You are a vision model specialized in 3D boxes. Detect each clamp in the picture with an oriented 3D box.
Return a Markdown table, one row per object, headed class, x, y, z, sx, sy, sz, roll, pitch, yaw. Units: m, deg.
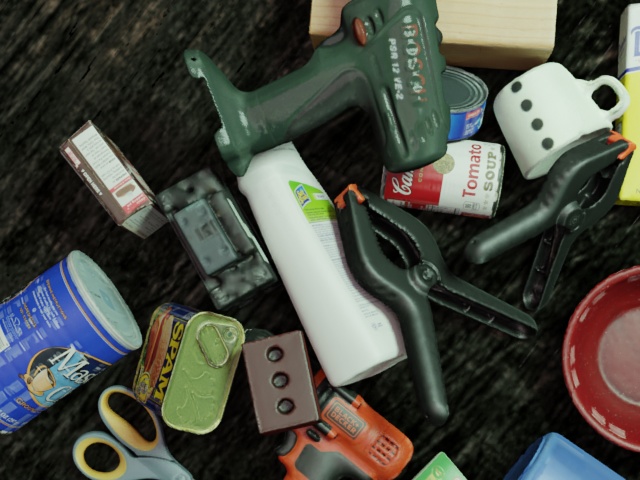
| class | x | y | z | sx | sy | sz | roll | pitch | yaw |
| --- | --- | --- | --- | --- | --- | --- | --- | --- | --- |
| clamp | 0.195 | -0.024 | 0.900 | 0.039 | 0.120 | 0.171 | 40 | 103 | 42 |
| clamp | 0.079 | 0.045 | 0.898 | 0.210 | 0.036 | 0.164 | 47 | 46 | 1 |

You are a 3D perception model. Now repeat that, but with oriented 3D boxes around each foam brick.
| class | x | y | z | sx | sy | sz | roll | pitch | yaw |
| --- | --- | --- | --- | --- | --- | --- | --- | --- | --- |
| foam brick | -0.031 | 0.120 | 0.892 | 0.053 | 0.051 | 0.078 | -13 | 76 | 1 |

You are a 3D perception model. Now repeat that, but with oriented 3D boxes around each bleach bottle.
| class | x | y | z | sx | sy | sz | roll | pitch | yaw |
| --- | --- | --- | --- | --- | --- | --- | --- | --- | --- |
| bleach bottle | -0.006 | 0.001 | 0.938 | 0.068 | 0.102 | 0.251 | -33 | 77 | 24 |

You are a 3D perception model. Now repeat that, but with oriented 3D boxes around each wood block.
| class | x | y | z | sx | sy | sz | roll | pitch | yaw |
| --- | --- | --- | --- | --- | --- | --- | --- | --- | --- |
| wood block | 0.099 | -0.206 | 0.938 | 0.206 | 0.091 | 0.090 | 4 | 86 | 4 |

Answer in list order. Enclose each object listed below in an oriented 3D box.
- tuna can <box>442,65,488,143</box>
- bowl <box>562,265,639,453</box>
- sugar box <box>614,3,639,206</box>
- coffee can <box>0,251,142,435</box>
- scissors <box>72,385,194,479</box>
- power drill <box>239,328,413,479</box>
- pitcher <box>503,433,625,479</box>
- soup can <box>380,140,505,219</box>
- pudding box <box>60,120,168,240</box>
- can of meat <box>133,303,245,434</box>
| class | x | y | z | sx | sy | sz | roll | pitch | yaw |
| --- | --- | --- | --- | --- | --- | --- | --- | --- | --- |
| tuna can | 0.102 | -0.120 | 0.934 | 0.086 | 0.086 | 0.034 | 9 | 126 | 5 |
| bowl | 0.287 | 0.101 | 0.917 | 0.162 | 0.055 | 0.162 | 0 | 87 | 8 |
| sugar box | 0.309 | -0.117 | 0.938 | 0.093 | 0.048 | 0.176 | 3 | 88 | 5 |
| coffee can | -0.243 | 0.090 | 0.938 | 0.140 | 0.103 | 0.103 | -34 | 84 | 2 |
| scissors | -0.145 | 0.224 | 0.964 | 0.096 | 0.016 | 0.202 | -38 | 83 | -1 |
| power drill | -0.040 | 0.194 | 0.931 | 0.184 | 0.057 | 0.187 | 38 | 84 | 8 |
| pitcher | 0.250 | 0.279 | 0.871 | 0.243 | 0.149 | 0.145 | 37 | 103 | 9 |
| soup can | 0.106 | -0.058 | 0.939 | 0.102 | 0.068 | 0.068 | 8 | 87 | 4 |
| pudding box | -0.177 | -0.050 | 0.938 | 0.039 | 0.113 | 0.090 | -39 | 85 | -1 |
| can of meat | -0.117 | 0.108 | 0.930 | 0.057 | 0.084 | 0.102 | 18 | 86 | -30 |
